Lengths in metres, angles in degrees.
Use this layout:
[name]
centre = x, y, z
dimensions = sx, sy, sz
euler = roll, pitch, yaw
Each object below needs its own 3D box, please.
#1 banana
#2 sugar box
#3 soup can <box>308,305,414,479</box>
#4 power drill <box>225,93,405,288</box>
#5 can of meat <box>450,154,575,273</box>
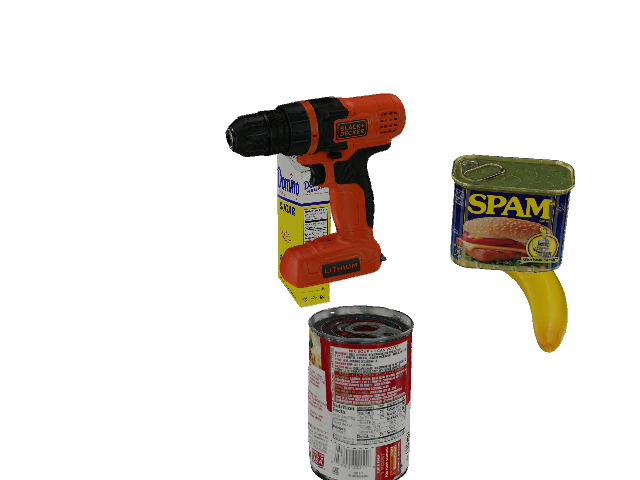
[banana]
centre = 0.211, 0.045, 1.109
dimensions = 0.069, 0.037, 0.198
euler = -32, 38, -4
[sugar box]
centre = -0.021, -0.018, 1.290
dimensions = 0.048, 0.176, 0.093
euler = -10, 25, -17
[soup can]
centre = 0.026, 0.101, 0.697
dimensions = 0.068, 0.102, 0.068
euler = 0, 14, 0
[power drill]
centre = -0.003, -0.049, 1.056
dimensions = 0.184, 0.188, 0.057
euler = -10, 28, -21
[can of meat]
centre = 0.162, -0.022, 0.915
dimensions = 0.102, 0.084, 0.057
euler = 5, 31, 9
